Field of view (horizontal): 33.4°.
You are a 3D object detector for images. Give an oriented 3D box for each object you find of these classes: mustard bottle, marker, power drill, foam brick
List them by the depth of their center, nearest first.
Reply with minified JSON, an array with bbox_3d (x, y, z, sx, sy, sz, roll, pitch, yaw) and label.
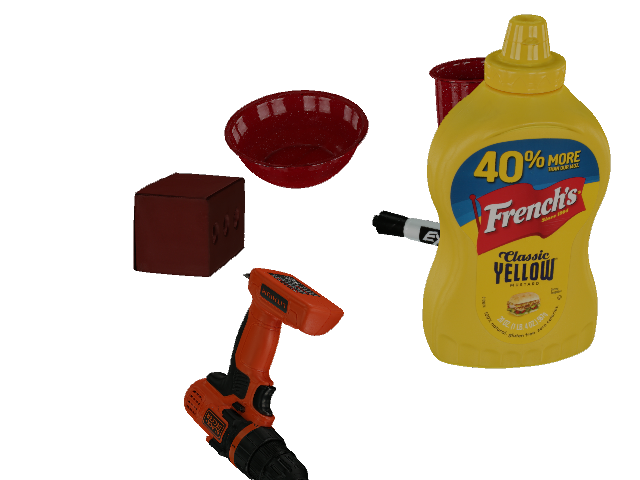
[{"bbox_3d":[0.106,-0.025,0.574,0.096,0.192,0.058,-3,26,-3],"label":"mustard bottle"},{"bbox_3d":[-0.085,-0.012,0.705,0.051,0.053,0.078,6,16,12],"label":"foam brick"},{"bbox_3d":[0.097,-0.004,0.823,0.121,0.020,0.020,13,6,25],"label":"marker"},{"bbox_3d":[-0.048,0.135,1.038,0.057,0.188,0.185,14,14,-46],"label":"power drill"}]

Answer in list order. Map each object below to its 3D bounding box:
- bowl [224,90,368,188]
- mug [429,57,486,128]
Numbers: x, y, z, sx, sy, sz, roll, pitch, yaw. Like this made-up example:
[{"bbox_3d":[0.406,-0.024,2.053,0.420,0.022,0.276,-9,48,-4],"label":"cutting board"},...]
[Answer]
[{"bbox_3d":[-0.026,-0.107,1.206,0.162,0.055,0.162,-3,38,2],"label":"bowl"},{"bbox_3d":[0.170,-0.140,1.097,0.117,0.081,0.093,-20,27,-30],"label":"mug"}]
